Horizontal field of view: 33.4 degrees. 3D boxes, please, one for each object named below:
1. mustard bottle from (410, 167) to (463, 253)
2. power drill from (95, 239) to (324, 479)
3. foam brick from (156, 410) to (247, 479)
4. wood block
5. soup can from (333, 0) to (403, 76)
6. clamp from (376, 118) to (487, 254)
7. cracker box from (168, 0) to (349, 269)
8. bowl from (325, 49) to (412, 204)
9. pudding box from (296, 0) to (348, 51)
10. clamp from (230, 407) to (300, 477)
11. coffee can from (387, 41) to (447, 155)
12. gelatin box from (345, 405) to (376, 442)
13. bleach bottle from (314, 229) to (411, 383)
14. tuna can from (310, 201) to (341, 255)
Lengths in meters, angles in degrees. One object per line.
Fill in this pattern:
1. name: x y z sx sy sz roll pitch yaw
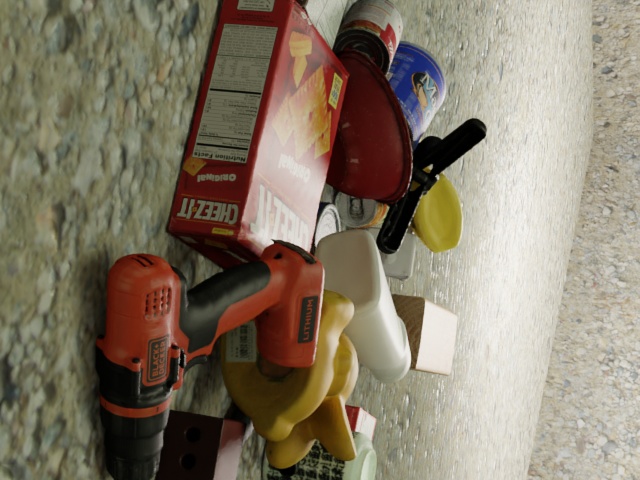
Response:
1. mustard bottle: 0.123 -0.053 1.340 0.192 0.058 0.096 -128 -159 -71
2. power drill: -0.083 0.084 0.805 0.187 0.057 0.184 -17 124 -44
3. foam brick: -0.100 0.184 0.886 0.051 0.053 0.078 35 63 -68
4. wood block: 0.114 0.125 1.410 0.206 0.091 0.090 26 71 -69
5. soup can: 0.049 -0.211 1.135 0.102 0.068 0.068 -69 157 -56
6. clamp: 0.114 -0.076 1.155 0.165 0.036 0.210 -51 -171 13
7. cracker box: -0.045 -0.082 0.925 0.164 0.072 0.213 41 58 -66
8. bowl: 0.025 -0.104 1.059 0.055 0.162 0.162 -21 125 -24
9. pudding box: -0.005 -0.242 1.037 0.090 0.039 0.113 63 40 -58
10. clamp: -0.051 0.140 1.028 0.120 0.039 0.171 26 64 -61
11. coffee can: 0.074 -0.147 1.191 0.140 0.103 0.103 -58 148 -50
12. gelatin box: 0.039 0.249 1.330 0.089 0.030 0.073 48 53 -65
13. bleach bottle: 0.056 0.093 1.141 0.250 0.068 0.102 64 20 -54
14. tuna can: -0.007 0.001 1.113 0.086 0.034 0.086 7 90 -70
